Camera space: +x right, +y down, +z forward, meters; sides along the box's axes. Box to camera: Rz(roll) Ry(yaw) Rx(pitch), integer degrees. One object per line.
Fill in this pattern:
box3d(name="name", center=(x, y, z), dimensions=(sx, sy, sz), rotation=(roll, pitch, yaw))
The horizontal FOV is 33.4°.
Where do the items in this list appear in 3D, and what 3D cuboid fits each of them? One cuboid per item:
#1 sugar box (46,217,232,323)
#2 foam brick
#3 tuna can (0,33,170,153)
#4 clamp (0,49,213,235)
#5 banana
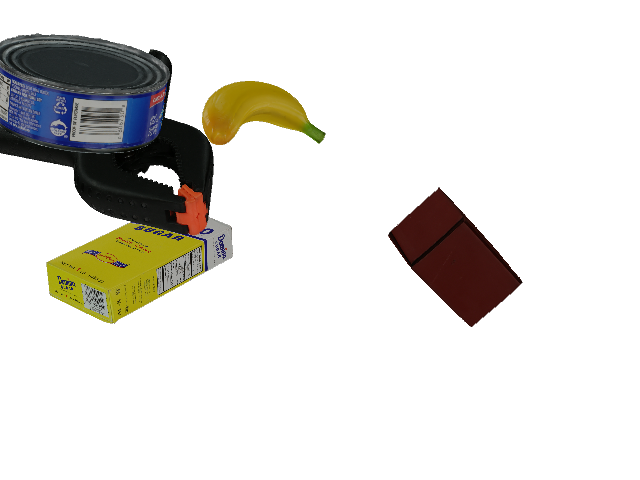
box3d(name="sugar box", center=(-0.181, 0.019, 1.092), dimensions=(0.093, 0.048, 0.175), rotation=(20, 36, 31))
box3d(name="foam brick", center=(0.097, 0.013, 0.764), dimensions=(0.078, 0.051, 0.053), rotation=(44, 9, -31))
box3d(name="tuna can", center=(-0.120, -0.074, 0.532), dimensions=(0.086, 0.034, 0.086), rotation=(10, 24, -5))
box3d(name="clamp", center=(-0.130, -0.070, 0.741), dimensions=(0.164, 0.036, 0.210), rotation=(-32, 46, -29))
box3d(name="banana", center=(-0.060, -0.117, 0.964), dimensions=(0.070, 0.037, 0.197), rotation=(37, 22, 19))
